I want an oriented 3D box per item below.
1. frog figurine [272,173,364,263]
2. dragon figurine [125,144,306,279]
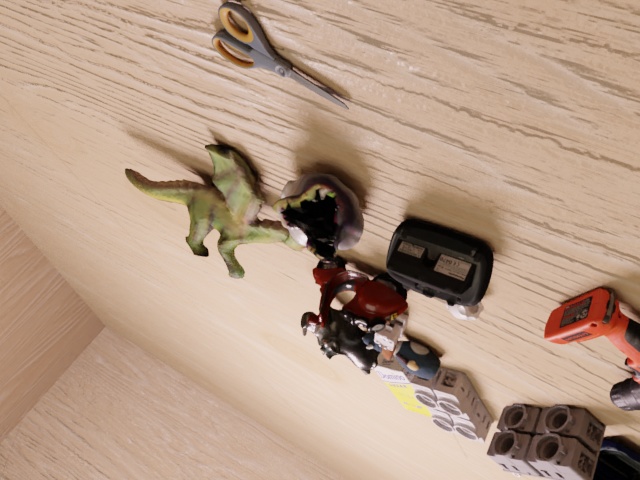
[{"bbox_3d":[0.002,-0.040,0.791,0.137,0.122,0.160,25,-173,3],"label":"frog figurine"},{"bbox_3d":[-0.184,-0.081,0.939,0.411,0.125,0.237,33,133,2],"label":"dragon figurine"}]
